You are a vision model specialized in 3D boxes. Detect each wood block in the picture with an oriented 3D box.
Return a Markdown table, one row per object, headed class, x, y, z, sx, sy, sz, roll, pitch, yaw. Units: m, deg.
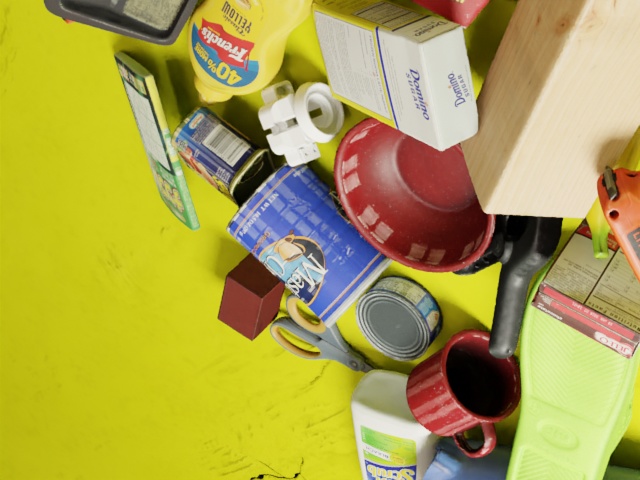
| class | x | y | z | sx | sy | sz | roll | pitch | yaw |
| --- | --- | --- | --- | --- | --- | --- | --- | --- | --- |
| wood block | 0.184 | -0.119 | 0.784 | 0.090 | 0.090 | 0.206 | 3 | 138 | -14 |

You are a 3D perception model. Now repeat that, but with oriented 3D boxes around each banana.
| class | x | y | z | sx | sy | sz | roll | pitch | yaw |
| --- | --- | --- | --- | --- | --- | --- | --- | --- | --- |
| banana | 0.242 | -0.081 | 0.814 | 0.070 | 0.037 | 0.198 | -114 | 30 | -48 |

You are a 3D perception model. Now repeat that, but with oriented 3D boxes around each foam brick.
| class | x | y | z | sx | sy | sz | roll | pitch | yaw |
| --- | --- | --- | --- | --- | --- | --- | --- | --- | --- |
| foam brick | -0.075 | 0.063 | 1.185 | 0.051 | 0.052 | 0.078 | 32 | 136 | 15 |

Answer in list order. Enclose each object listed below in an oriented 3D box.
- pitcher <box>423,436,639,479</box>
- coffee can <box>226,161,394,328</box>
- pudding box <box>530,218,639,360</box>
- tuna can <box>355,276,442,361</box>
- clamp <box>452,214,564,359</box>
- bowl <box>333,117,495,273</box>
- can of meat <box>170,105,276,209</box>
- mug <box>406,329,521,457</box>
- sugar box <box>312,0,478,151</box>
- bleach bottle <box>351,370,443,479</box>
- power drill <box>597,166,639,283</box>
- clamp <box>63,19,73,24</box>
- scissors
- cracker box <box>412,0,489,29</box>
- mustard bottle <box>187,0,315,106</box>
| class | x | y | z | sx | sy | sz | roll | pitch | yaw |
| --- | --- | --- | --- | --- | --- | --- | --- | --- | --- |
| pitcher | 0.231 | 0.279 | 1.061 | 0.243 | 0.149 | 0.145 | 1 | 89 | 35 |
| coffee can | -0.007 | 0.001 | 1.045 | 0.140 | 0.102 | 0.103 | 43 | 138 | 3 |
| pudding box | 0.236 | 0.030 | 0.863 | 0.090 | 0.113 | 0.039 | 30 | 147 | 16 |
| tuna can | 0.081 | 0.079 | 1.087 | 0.086 | 0.033 | 0.086 | 21 | 133 | 25 |
| clamp | 0.166 | 0.005 | 0.940 | 0.120 | 0.039 | 0.172 | 56 | 135 | 48 |
| bowl | 0.094 | -0.051 | 0.959 | 0.162 | 0.055 | 0.162 | 22 | 133 | 25 |
| can of meat | -0.095 | -0.081 | 1.064 | 0.084 | 0.057 | 0.102 | 38 | 172 | 12 |
| mug | 0.141 | 0.156 | 1.049 | 0.082 | 0.093 | 0.117 | -43 | 60 | 53 |
| sugar box | 0.059 | -0.143 | 0.870 | 0.176 | 0.048 | 0.093 | 34 | 146 | 53 |
| bleach bottle | 0.095 | 0.255 | 1.187 | 0.103 | 0.068 | 0.251 | 14 | 135 | 25 |
| power drill | 0.309 | -0.024 | 0.762 | 0.188 | 0.057 | 0.184 | -27 | 110 | 19 |
| clamp | -0.278 | -0.320 | 1.053 | 0.165 | 0.036 | 0.210 | 9 | 118 | 37 |
| scissors | 0.034 | 0.116 | 1.167 | 0.202 | 0.016 | 0.096 | 18 | 128 | 22 |
| cracker box | 0.058 | -0.269 | 0.754 | 0.213 | 0.072 | 0.164 | 24 | 141 | -14 |
| mustard bottle | -0.074 | -0.191 | 0.983 | 0.096 | 0.058 | 0.192 | 41 | 139 | 5 |
